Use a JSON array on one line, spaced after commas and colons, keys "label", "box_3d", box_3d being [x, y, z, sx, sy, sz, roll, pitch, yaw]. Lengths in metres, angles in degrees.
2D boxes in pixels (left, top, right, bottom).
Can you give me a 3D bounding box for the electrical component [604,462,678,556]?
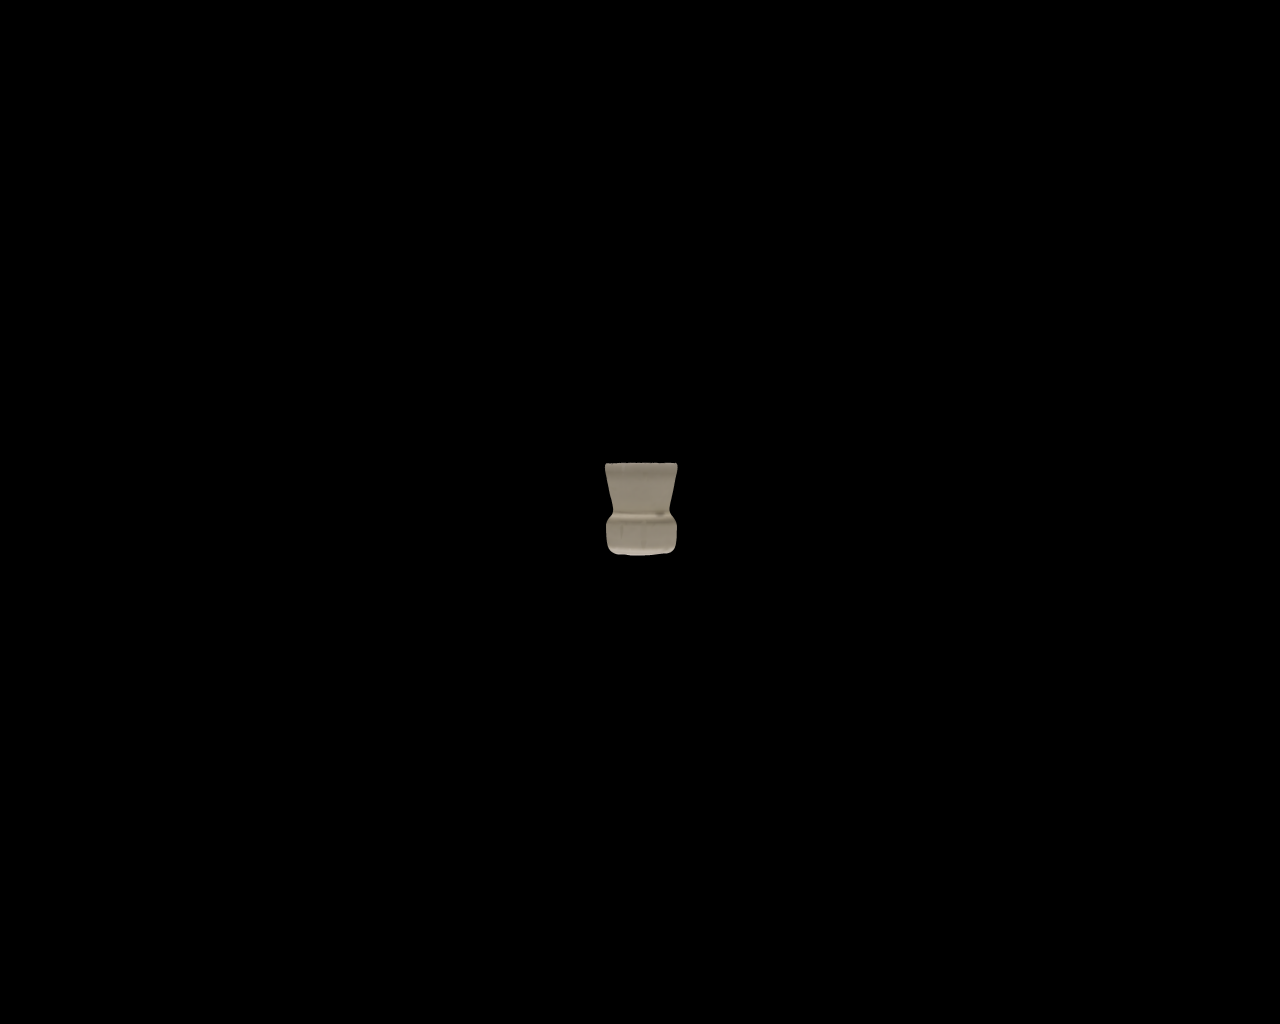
[{"label": "electrical component", "box_3d": [0.001, -0.003, 0.650, 0.045, 0.055, 0.045, 0, 2, 0]}]
